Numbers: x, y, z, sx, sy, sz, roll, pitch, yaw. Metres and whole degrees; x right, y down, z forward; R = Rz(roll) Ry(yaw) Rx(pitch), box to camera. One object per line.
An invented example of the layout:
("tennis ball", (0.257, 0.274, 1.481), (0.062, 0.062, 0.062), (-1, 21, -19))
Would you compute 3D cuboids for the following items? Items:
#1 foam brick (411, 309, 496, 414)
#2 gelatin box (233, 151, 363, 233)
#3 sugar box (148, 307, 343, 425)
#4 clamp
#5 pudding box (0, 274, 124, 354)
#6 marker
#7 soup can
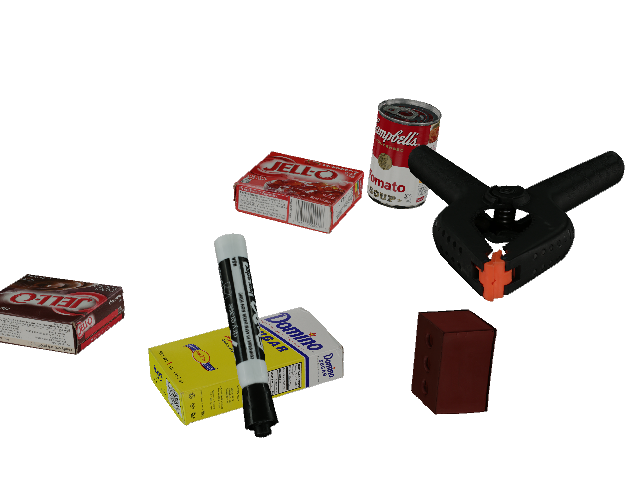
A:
("foam brick", (0.114, 0.104, 0.922), (0.051, 0.078, 0.053), (-3, 17, -21))
("gelatin box", (-0.018, -0.042, 0.896), (0.089, 0.030, 0.073), (14, 31, 19))
("sugar box", (-0.074, 0.122, 1.075), (0.176, 0.048, 0.093), (-17, 32, -23))
("clamp", (0.122, -0.022, 0.760), (0.165, 0.036, 0.209), (6, 28, 20))
("pudding box", (-0.259, 0.069, 1.024), (0.114, 0.039, 0.090), (4, 19, 19))
("marker", (-0.043, 0.054, 0.616), (0.020, 0.121, 0.020), (-10, -23, -5))
("soup can", (0.089, -0.094, 1.153), (0.068, 0.102, 0.068), (5, 29, -3))
